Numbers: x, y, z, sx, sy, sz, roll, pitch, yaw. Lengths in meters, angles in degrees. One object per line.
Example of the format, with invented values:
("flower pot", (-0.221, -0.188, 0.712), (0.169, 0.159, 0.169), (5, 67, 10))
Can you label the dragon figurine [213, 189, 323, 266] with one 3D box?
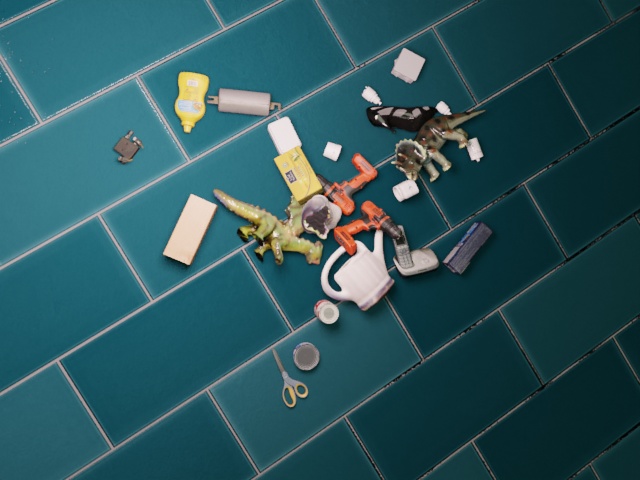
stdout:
("dragon figurine", (-0.141, -0.066, 1.713), (0.246, 0.121, 0.409), (-40, 96, -26))

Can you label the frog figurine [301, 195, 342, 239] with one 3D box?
("frog figurine", (0.005, -0.086, 1.704), (0.122, 0.162, 0.135), (-9, 108, 16))

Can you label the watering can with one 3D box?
("watering can", (0.166, 0.088, 1.740), (0.351, 0.103, 0.224), (-41, 92, -17))
